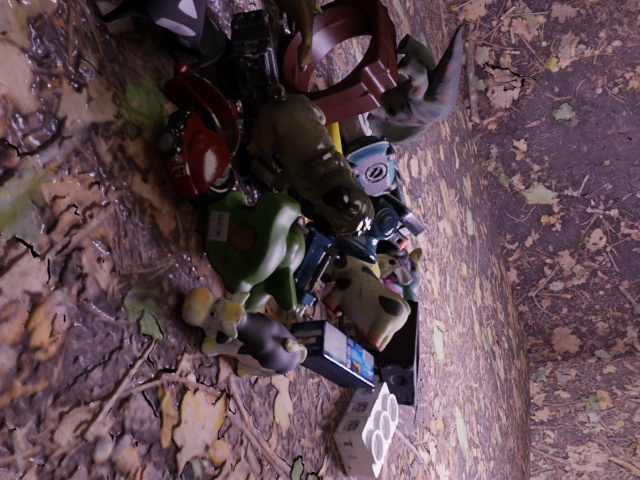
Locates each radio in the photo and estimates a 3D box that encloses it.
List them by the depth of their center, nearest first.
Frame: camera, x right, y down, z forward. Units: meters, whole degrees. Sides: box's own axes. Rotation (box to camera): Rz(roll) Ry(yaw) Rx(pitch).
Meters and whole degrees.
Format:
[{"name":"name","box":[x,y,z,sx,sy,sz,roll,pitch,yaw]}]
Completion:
[{"name":"radio","box":[0.160,0.230,1.065,0.229,0.073,0.131,74,21,-50]}]

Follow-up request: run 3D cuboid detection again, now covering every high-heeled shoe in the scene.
[{"name":"high-heeled shoe","box":[-0.137,-0.267,0.636,0.249,0.145,0.086,-25,104,-62]}]

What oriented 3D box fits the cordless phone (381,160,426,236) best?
[{"name":"cordless phone","box":[0.194,-0.108,1.320,0.146,0.089,0.184,33,48,-56]}]

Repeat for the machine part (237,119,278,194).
[{"name":"machine part","box":[-0.087,-0.135,0.814,0.084,0.039,0.139,35,52,-45]}]

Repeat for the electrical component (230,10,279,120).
[{"name":"electrical component","box":[-0.089,-0.241,0.771,0.134,0.058,0.115,82,2,-52]}]

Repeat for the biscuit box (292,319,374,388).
[{"name":"biscuit box","box":[0.026,0.193,0.888,0.202,0.063,0.059,45,41,-50]}]

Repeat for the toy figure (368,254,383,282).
[{"name":"toy figure","box":[0.074,0.032,1.026,0.089,0.082,0.180,-36,110,-60]}]

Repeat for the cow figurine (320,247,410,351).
[{"name":"cow figurine","box":[0.067,0.078,0.906,0.127,0.195,0.085,-45,152,-9]}]

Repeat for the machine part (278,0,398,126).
[{"name":"machine part","box":[0.030,-0.305,0.921,0.087,0.202,0.201,36,49,-53]}]

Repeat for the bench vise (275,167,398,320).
[{"name":"bench vise","box":[0.005,0.002,0.834,0.128,0.224,0.240,37,79,-48]}]

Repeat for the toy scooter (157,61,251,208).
[{"name":"toy scooter","box":[-0.148,-0.135,0.648,0.135,0.075,0.184,59,29,-36]}]

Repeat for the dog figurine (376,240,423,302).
[{"name":"dog figurine","box":[0.164,0.052,1.177,0.191,0.109,0.219,67,24,-18]}]

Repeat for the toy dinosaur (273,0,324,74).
[{"name":"toy dinosaur","box":[-0.072,-0.470,0.861,0.198,0.105,0.471,55,22,-76]}]

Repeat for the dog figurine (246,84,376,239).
[{"name":"dog figurine","box":[-0.004,-0.104,0.701,0.172,0.121,0.191,54,-5,-38]}]

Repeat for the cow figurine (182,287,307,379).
[{"name":"cow figurine","box":[-0.089,0.113,0.648,0.167,0.098,0.068,51,45,-45]}]

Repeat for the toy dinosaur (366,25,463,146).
[{"name":"toy dinosaur","box":[0.184,-0.275,1.019,0.192,0.405,0.131,31,83,-23]}]

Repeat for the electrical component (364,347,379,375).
[{"name":"electrical component","box":[0.083,0.234,1.015,0.094,0.021,0.063,11,78,-50]}]

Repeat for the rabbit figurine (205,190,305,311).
[{"name":"rabbit figurine","box":[-0.063,0.016,0.714,0.170,0.121,0.159,12,75,-68]}]

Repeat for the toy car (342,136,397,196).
[{"name":"toy car","box":[0.103,-0.165,1.137,0.161,0.109,0.103,65,6,-52]}]

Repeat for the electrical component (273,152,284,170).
[{"name":"electrical component","box":[-0.040,-0.150,0.903,0.102,0.045,0.078,38,46,-53]}]
